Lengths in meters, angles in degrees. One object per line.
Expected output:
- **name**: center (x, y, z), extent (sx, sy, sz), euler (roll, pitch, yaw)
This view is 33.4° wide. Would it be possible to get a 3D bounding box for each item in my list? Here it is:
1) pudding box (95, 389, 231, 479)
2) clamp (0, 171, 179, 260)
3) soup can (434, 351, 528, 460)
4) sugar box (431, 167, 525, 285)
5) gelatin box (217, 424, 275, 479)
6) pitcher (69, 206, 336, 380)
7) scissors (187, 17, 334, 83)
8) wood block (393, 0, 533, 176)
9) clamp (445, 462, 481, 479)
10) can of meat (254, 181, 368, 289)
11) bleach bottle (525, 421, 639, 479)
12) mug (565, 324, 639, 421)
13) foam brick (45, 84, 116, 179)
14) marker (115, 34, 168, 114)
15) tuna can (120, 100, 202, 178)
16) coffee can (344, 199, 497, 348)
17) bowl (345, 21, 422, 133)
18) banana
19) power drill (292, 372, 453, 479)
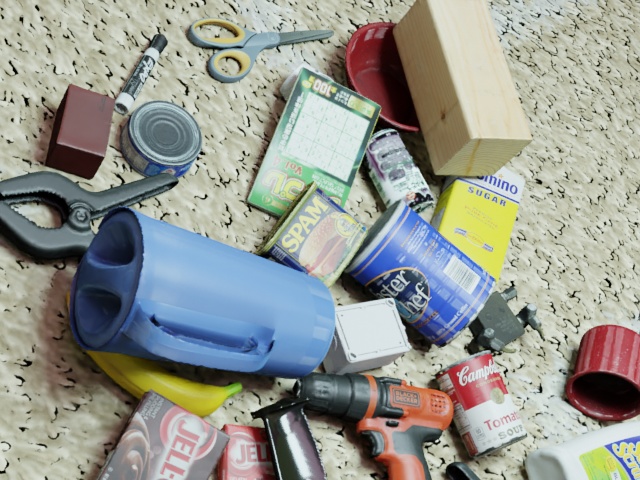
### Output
- **pudding box**: center (-0.148, 0.207, 0.981), extent (0.090, 0.039, 0.113), euler (32, 71, -9)
- **clamp**: center (-0.239, -0.008, 1.068), extent (0.209, 0.036, 0.164), euler (9, 62, -26)
- **soup can**: center (0.176, 0.181, 1.170), extent (0.068, 0.069, 0.102), euler (-12, 71, -33)
- **sugar box**: center (0.189, -0.026, 1.306), extent (0.093, 0.048, 0.176), euler (30, 55, -11)
- **gelatin box**: center (-0.057, 0.222, 1.044), extent (0.089, 0.030, 0.073), euler (12, 59, -24)
- **pitcher**: center (-0.102, 0.068, 1.017), extent (0.242, 0.145, 0.149), euler (18, 63, -36)
- **scissors**: center (-0.064, -0.228, 1.299), extent (0.201, 0.016, 0.096), euler (3, 64, -27)
- **wood block**: center (0.168, -0.189, 1.285), extent (0.090, 0.091, 0.206), euler (-1, 65, -28)
- **clamp**: center (0.197, 0.303, 1.133), extent (0.171, 0.039, 0.120), euler (17, 62, -26)
- **can of meat**: center (-0.008, 0.002, 1.167), extent (0.084, 0.058, 0.102), euler (40, 70, -8)
- **bleach bottle**: center (0.352, 0.251, 1.229), extent (0.250, 0.068, 0.102), euler (-15, 82, -36)
- **mug**: center (0.349, 0.163, 1.270), extent (0.117, 0.093, 0.081), euler (56, 40, -31)
- **foam brick**: center (-0.249, -0.112, 1.111), extent (0.053, 0.051, 0.078), euler (17, 57, -21)
- **marker**: center (-0.200, -0.190, 1.202), extent (0.020, 0.020, 0.121), euler (29, 54, -12)
- **tuna can**: center (-0.172, -0.109, 1.163), extent (0.086, 0.034, 0.086), euler (13, 58, -22)
- **coffee can**: center (0.110, 0.038, 1.192), extent (0.140, 0.103, 0.102), euler (40, 52, -4)
- **bowl**: center (0.092, -0.193, 1.339), extent (0.162, 0.055, 0.162), euler (13, 58, -22)
- **banana**: center (-0.171, 0.121, 1.037), extent (0.197, 0.037, 0.069), euler (34, 34, -10)
- **power drill**: center (0.059, 0.227, 1.087), extent (0.184, 0.057, 0.187), euler (12, 59, -23)
